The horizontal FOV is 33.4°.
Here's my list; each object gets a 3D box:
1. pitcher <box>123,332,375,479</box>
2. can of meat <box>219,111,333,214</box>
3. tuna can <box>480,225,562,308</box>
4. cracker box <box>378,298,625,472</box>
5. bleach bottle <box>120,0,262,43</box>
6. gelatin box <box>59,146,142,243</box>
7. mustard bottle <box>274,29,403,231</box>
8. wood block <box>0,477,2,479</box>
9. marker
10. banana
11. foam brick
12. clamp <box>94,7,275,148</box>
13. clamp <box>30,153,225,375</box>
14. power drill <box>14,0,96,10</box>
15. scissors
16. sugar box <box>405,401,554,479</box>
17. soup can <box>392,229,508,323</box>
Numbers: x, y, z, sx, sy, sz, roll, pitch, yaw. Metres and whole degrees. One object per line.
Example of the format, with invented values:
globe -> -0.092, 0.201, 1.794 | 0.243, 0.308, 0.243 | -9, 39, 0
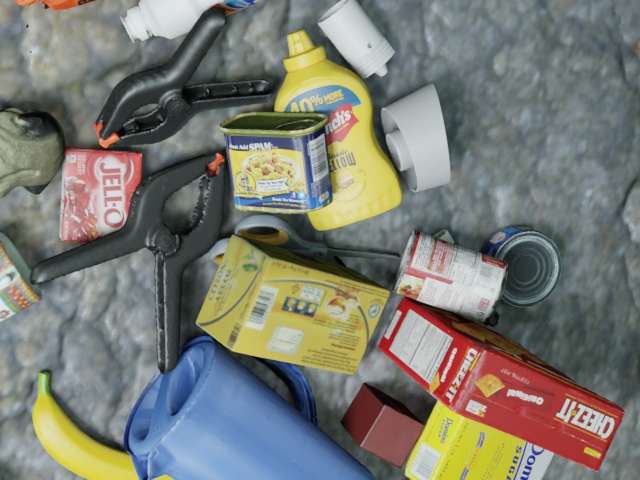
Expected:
pitcher -> -0.057, 0.204, 1.052 | 0.242, 0.145, 0.149 | 39, 99, -21
can of meat -> -0.039, -0.073, 1.010 | 0.102, 0.057, 0.084 | 5, 114, 27
tuna can -> 0.214, 0.029, 1.140 | 0.086, 0.034, 0.086 | -3, 101, -15
cracker box -> 0.171, 0.134, 1.050 | 0.164, 0.214, 0.072 | 24, 93, -18
bleach bottle -> -0.066, -0.250, 0.991 | 0.251, 0.102, 0.068 | -27, 92, -3
gelatin box -> -0.207, -0.042, 1.011 | 0.073, 0.030, 0.089 | 2, 99, -17
mustard bottle -> 0.008, -0.112, 1.043 | 0.096, 0.058, 0.191 | -18, 103, 10
wood block -> -0.311, 0.327, 1.012 | 0.090, 0.091, 0.206 | -25, 105, -10
marker -> 0.157, 0.043, 1.133 | 0.020, 0.020, 0.121 | -36, 107, -8
banana -> -0.207, 0.207, 1.049 | 0.197, 0.037, 0.069 | 35, 89, -18
foam brick -> 0.064, 0.190, 1.101 | 0.053, 0.078, 0.051 | 31, 91, -18
clamp -> -0.128, -0.134, 0.998 | 0.172, 0.039, 0.120 | -32, 134, 15
clamp -> -0.147, 0.011, 1.007 | 0.164, 0.036, 0.209 | 47, 70, -24
power drill -> -0.177, -0.242, 0.905 | 0.184, 0.188, 0.057 | -18, 102, -11
scissors -> -0.007, 0.001, 1.053 | 0.201, 0.096, 0.016 | -3, 62, -13
sugar box -> 0.173, 0.229, 1.122 | 0.176, 0.048, 0.093 | 25, 92, -40
soup can -> 0.132, 0.037, 1.084 | 0.102, 0.068, 0.068 | 19, 94, 2
